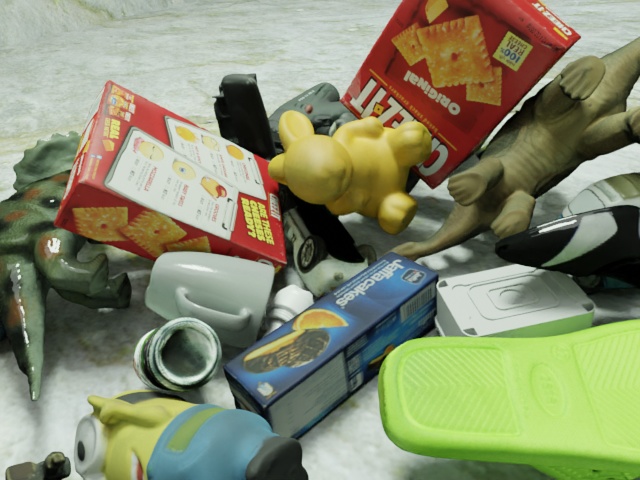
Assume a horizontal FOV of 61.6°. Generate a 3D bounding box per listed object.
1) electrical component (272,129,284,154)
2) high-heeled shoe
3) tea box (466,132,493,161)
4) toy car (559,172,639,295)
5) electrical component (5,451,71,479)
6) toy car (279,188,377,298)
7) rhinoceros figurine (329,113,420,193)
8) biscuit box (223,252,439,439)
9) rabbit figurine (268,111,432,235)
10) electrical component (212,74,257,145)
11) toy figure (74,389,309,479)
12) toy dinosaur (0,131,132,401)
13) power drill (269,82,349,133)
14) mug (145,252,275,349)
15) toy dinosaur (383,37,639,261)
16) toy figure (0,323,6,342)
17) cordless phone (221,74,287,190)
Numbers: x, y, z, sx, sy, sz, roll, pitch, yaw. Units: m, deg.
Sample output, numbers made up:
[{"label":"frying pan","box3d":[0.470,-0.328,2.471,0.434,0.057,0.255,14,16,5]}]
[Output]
[{"label":"electrical component","box3d":[-0.083,-0.125,0.798,0.119,0.074,0.048,11,39,32]},{"label":"high-heeled shoe","box3d":[0.268,0.050,0.418,0.249,0.086,0.145,-5,70,1]},{"label":"tea box","box3d":[0.156,-0.183,0.767,0.170,0.068,0.098,42,54,14]},{"label":"toy car","box3d":[0.294,-0.014,0.517,0.162,0.102,0.109,-4,33,3]},{"label":"electrical component","box3d":[-0.174,0.188,0.344,0.045,0.078,0.102,-15,29,-30]},{"label":"toy car","box3d":[-0.001,-0.002,0.596,0.073,0.056,0.202,10,25,-25]},{"label":"rhinoceros figurine","box3d":[0.069,-0.114,0.723,0.073,0.112,0.190,10,42,-25]},{"label":"biscuit box","box3d":[0.019,0.087,0.465,0.203,0.059,0.063,-31,39,-30]},{"label":"rabbit figurine","box3d":[0.019,-0.082,0.565,0.163,0.121,0.173,28,24,25]},{"label":"electrical component","box3d":[-0.130,-0.211,0.900,0.058,0.114,0.134,-2,35,7]},{"label":"toy figure","box3d":[-0.089,0.148,0.363,0.180,0.089,0.082,-4,75,31]},{"label":"toy dinosaur","box3d":[-0.291,-0.007,0.588,0.192,0.131,0.405,6,30,2]},{"label":"power drill","box3d":[0.020,-0.193,0.883,0.208,0.085,0.232,0,33,25]},{"label":"mug","box3d":[-0.103,0.054,0.487,0.107,0.080,0.109,16,14,-5]},{"label":"toy dinosaur","box3d":[0.256,-0.121,0.565,0.471,0.105,0.198,-37,2,6]},{"label":"toy figure","box3d":[-0.354,0.058,0.600,0.064,0.057,0.155,-7,28,-8]},{"label":"cordless phone","box3d":[-0.123,-0.128,0.711,0.147,0.184,0.089,9,42,25]}]
